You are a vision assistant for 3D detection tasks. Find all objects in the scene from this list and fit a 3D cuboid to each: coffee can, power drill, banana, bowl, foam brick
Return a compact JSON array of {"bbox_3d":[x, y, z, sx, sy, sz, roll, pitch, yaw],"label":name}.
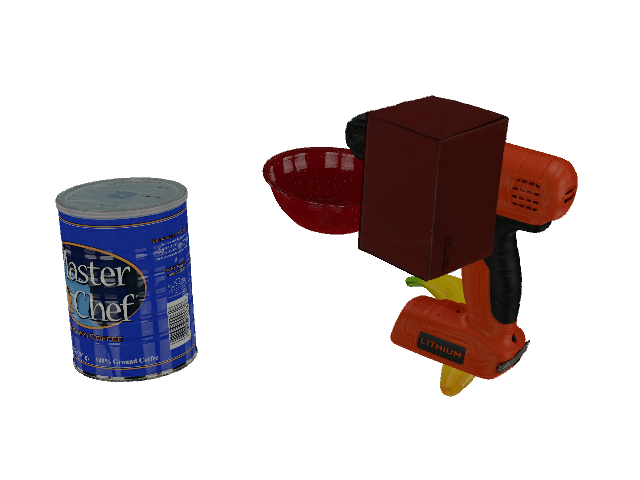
[{"bbox_3d":[-0.154,0.029,0.860,0.103,0.140,0.103,-2,17,0],"label":"coffee can"},{"bbox_3d":[0.096,0.001,0.811,0.185,0.188,0.057,21,36,32],"label":"power drill"},{"bbox_3d":[0.139,0.087,1.093,0.070,0.037,0.198,-28,29,10],"label":"banana"},{"bbox_3d":[0.013,-0.051,1.209,0.162,0.055,0.162,5,27,-3],"label":"bowl"},{"bbox_3d":[0.056,-0.028,0.541,0.052,0.078,0.051,-19,33,-38],"label":"foam brick"}]
